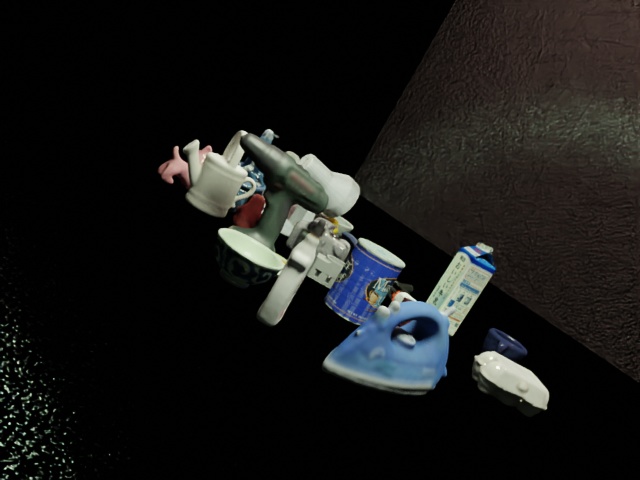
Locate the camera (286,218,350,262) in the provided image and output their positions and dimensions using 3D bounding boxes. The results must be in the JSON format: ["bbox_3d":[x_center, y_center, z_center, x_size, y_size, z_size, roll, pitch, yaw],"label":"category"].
[{"bbox_3d":[0.013,0.005,1.390,0.143,0.101,0.137,32,10,14],"label":"camera"}]

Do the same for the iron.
[{"bbox_3d":[0.119,0.148,0.876,0.259,0.141,0.118,18,16,-49],"label":"iron"}]

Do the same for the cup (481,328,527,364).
[{"bbox_3d":[0.380,0.253,1.231,0.091,0.095,0.118,34,11,23],"label":"cup"}]

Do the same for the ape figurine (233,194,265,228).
[{"bbox_3d":[-0.150,-0.058,1.268,0.077,0.092,0.076,33,11,17],"label":"ape figurine"}]

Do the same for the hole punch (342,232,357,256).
[{"bbox_3d":[0.090,0.042,1.456,0.101,0.091,0.108,24,12,-29],"label":"hole punch"}]

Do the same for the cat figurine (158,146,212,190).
[{"bbox_3d":[-0.303,-0.180,1.359,0.128,0.117,0.067,21,13,-41],"label":"cat figurine"}]

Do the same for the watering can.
[{"bbox_3d":[-0.219,-0.158,1.270,0.174,0.194,0.100,20,14,-45],"label":"watering can"}]

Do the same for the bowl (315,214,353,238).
[{"bbox_3d":[0.012,-0.048,1.720,0.167,0.074,0.167,29,10,-5],"label":"bowl"}]

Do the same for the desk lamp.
[{"bbox_3d":[-0.025,-0.105,1.497,0.204,0.213,0.117,23,12,-34],"label":"desk lamp"}]

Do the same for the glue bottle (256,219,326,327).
[{"bbox_3d":[-0.037,0.045,0.855,0.037,0.173,0.078,30,10,0],"label":"glue bottle"}]

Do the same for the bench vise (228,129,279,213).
[{"bbox_3d":[-0.183,-0.185,1.428,0.122,0.219,0.207,25,11,-26],"label":"bench vise"}]

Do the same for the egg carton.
[{"bbox_3d":[0.376,0.284,1.138,0.150,0.069,0.107,29,10,-6],"label":"egg carton"}]

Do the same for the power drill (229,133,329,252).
[{"bbox_3d":[-0.104,-0.083,1.188,0.230,0.208,0.075,25,11,-27],"label":"power drill"}]

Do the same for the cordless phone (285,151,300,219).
[{"bbox_3d":[-0.084,-0.143,1.600,0.148,0.185,0.094,23,12,-35],"label":"cordless phone"}]

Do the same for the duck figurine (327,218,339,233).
[{"bbox_3d":[0.021,-0.023,1.588,0.077,0.086,0.104,30,10,-1],"label":"duck figurine"}]
